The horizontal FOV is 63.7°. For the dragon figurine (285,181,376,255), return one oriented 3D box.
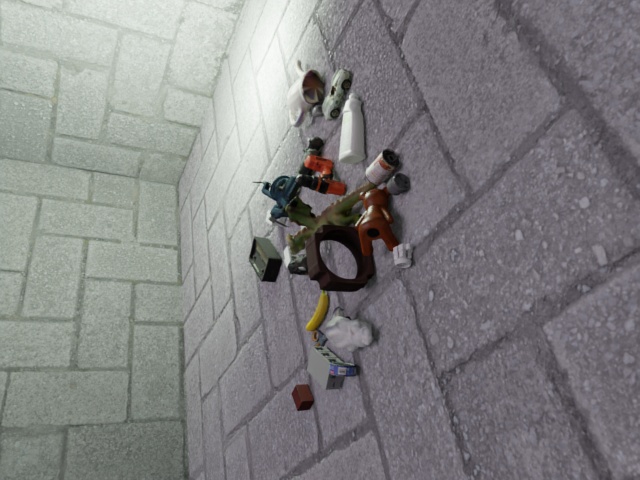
[{"bbox_3d":[0.005,-0.087,1.735,0.125,0.242,0.401,-103,32,-42],"label":"dragon figurine"}]

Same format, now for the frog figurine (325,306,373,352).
[{"bbox_3d":[0.094,0.294,1.592,0.161,0.124,0.134,36,148,50],"label":"frog figurine"}]

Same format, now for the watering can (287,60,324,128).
[{"bbox_3d":[-0.070,-0.649,2.173,0.222,0.104,0.352,-23,60,58],"label":"watering can"}]
